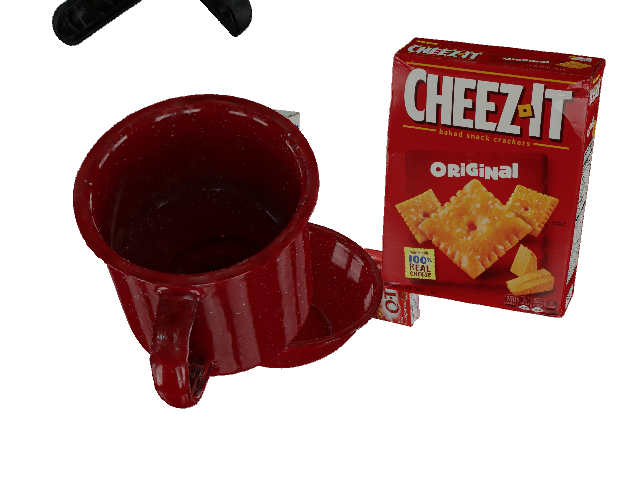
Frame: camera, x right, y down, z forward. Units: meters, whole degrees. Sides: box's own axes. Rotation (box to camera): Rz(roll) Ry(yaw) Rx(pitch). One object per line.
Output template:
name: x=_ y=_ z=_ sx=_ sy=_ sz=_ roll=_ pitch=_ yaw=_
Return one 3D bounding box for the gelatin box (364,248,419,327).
gelatin box: x=0.084 y=0.058 z=1.331 sx=0.073 sy=0.089 sz=0.030 roll=11 pitch=32 yaw=29

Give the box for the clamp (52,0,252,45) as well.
clamp: x=-0.085 y=-0.175 z=0.676 sx=0.120 sy=0.171 sz=0.039 roll=9 pitch=-42 yaw=11

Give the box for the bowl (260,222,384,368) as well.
bowl: x=-0.033 y=0.049 z=0.835 sx=0.162 sy=0.055 sz=0.162 roll=3 pitch=36 yaw=-2

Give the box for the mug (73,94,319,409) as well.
mug: x=-0.046 y=0.012 z=0.425 sx=0.093 sy=0.117 sz=0.081 roll=2 pitch=-36 yaw=5

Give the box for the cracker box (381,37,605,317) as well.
cracker box: x=0.140 y=-0.051 z=0.900 sx=0.164 sy=0.214 sz=0.072 roll=10 pitch=25 yaw=18

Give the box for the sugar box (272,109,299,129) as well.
sugar box: x=-0.075 y=-0.047 z=1.094 sx=0.093 sy=0.176 sz=0.048 roll=7 pitch=16 yaw=16
